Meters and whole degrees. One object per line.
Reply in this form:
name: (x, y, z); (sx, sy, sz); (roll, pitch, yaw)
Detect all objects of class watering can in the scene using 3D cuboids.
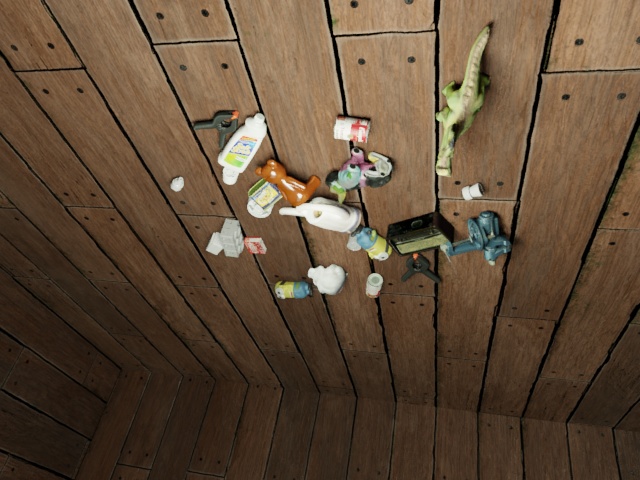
watering can: (0.006, -0.094, 1.877); (0.223, 0.104, 0.347); (16, 173, -29)

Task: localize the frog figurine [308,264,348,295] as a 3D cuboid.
frog figurine: (0.029, 0.161, 2.230); (0.159, 0.125, 0.135); (29, 110, -7)

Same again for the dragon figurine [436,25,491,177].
dragon figurine: (0.365, -0.318, 1.337); (0.122, 0.248, 0.401); (12, 147, 9)
